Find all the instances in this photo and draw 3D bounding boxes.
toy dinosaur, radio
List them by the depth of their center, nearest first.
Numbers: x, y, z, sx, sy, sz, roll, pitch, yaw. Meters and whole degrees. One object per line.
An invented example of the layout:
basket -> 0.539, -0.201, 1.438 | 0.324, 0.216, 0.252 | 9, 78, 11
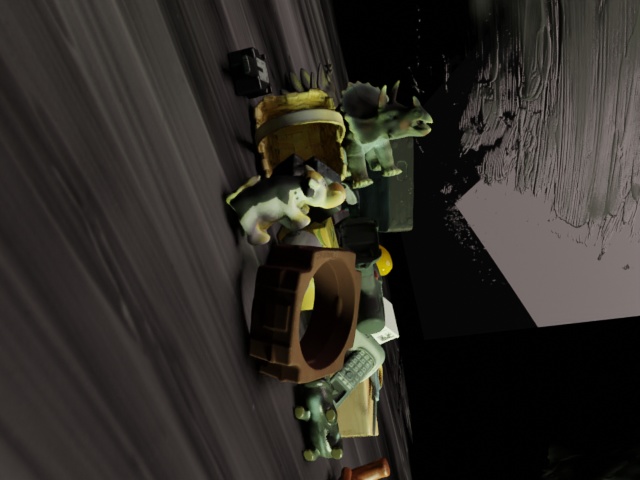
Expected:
toy dinosaur -> 0.074, -0.215, 1.070 | 0.405, 0.131, 0.192 | -143, -141, -71
radio -> 0.150, -0.132, 1.222 | 0.131, 0.073, 0.229 | 16, -69, 62
toy dinosaur -> -0.005, -0.308, 1.268 | 0.471, 0.105, 0.198 | -74, 151, -58

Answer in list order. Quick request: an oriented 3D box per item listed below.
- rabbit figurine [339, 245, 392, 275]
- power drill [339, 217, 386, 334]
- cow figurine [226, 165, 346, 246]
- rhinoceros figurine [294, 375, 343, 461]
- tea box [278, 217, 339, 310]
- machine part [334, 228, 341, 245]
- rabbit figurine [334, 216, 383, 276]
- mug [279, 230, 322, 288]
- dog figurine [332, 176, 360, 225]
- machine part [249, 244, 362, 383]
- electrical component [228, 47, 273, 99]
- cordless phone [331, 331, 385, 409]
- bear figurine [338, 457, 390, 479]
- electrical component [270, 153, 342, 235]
rabbit figurine -> 0.083, 0.047, 1.248 | 0.121, 0.173, 0.162 | 53, 35, -55
power drill -> 0.083, 0.050, 1.051 | 0.207, 0.086, 0.232 | 86, 2, -50
cow figurine -> -0.050, -0.066, 0.799 | 0.068, 0.167, 0.098 | -114, 180, -64
rhinoceros figurine -> 0.004, 0.300, 0.966 | 0.112, 0.073, 0.190 | -11, 92, -75
tea box -> -0.009, 0.044, 1.034 | 0.068, 0.098, 0.169 | -73, 149, -62
machine part -> -0.002, -0.004, 1.165 | 0.139, 0.084, 0.039 | -42, 154, -60
rabbit figurine -> 0.107, 0.020, 1.384 | 0.159, 0.121, 0.170 | -9, 57, -43
mug -> -0.047, 0.053, 0.940 | 0.107, 0.081, 0.109 | -58, 148, -54
dog figurine -> 0.043, -0.139, 1.363 | 0.219, 0.109, 0.191 | -88, 160, -53
machine part -> -0.020, 0.108, 0.837 | 0.201, 0.087, 0.200 | 4, 92, -58
electrical component -> -0.121, -0.280, 0.903 | 0.119, 0.048, 0.074 | -48, 127, -72
cordless phone -> 0.025, 0.243, 1.066 | 0.146, 0.184, 0.088 | 45, -27, 1
bear figurine -> 0.071, 0.495, 1.000 | 0.195, 0.132, 0.120 | 41, 36, -78
electrical component -> -0.030, -0.077, 0.886 | 0.114, 0.134, 0.058 | 29, 43, -33
